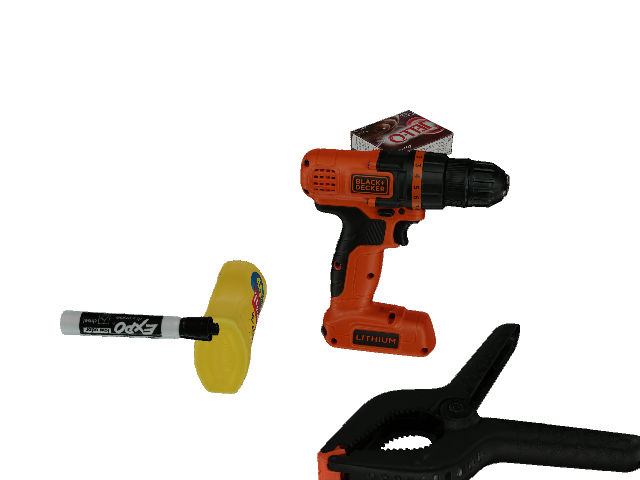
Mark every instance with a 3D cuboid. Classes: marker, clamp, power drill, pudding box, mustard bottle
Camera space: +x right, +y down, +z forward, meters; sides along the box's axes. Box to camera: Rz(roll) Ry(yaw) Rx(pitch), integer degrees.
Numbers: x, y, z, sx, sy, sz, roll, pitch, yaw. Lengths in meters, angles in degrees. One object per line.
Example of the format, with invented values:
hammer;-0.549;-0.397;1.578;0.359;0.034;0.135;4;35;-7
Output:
marker;-0.136;0.065;0.808;0.121;0.020;0.020;2;0;8
clamp;0.092;0.122;0.733;0.209;0.036;0.165;-11;30;-14
power drill;0.072;0.009;0.965;0.184;0.188;0.057;5;18;12
pudding box;0.111;-0.133;1.454;0.113;0.039;0.090;-25;39;-30
mustard bottle;-0.094;0.077;1.172;0.058;0.096;0.191;2;28;4
